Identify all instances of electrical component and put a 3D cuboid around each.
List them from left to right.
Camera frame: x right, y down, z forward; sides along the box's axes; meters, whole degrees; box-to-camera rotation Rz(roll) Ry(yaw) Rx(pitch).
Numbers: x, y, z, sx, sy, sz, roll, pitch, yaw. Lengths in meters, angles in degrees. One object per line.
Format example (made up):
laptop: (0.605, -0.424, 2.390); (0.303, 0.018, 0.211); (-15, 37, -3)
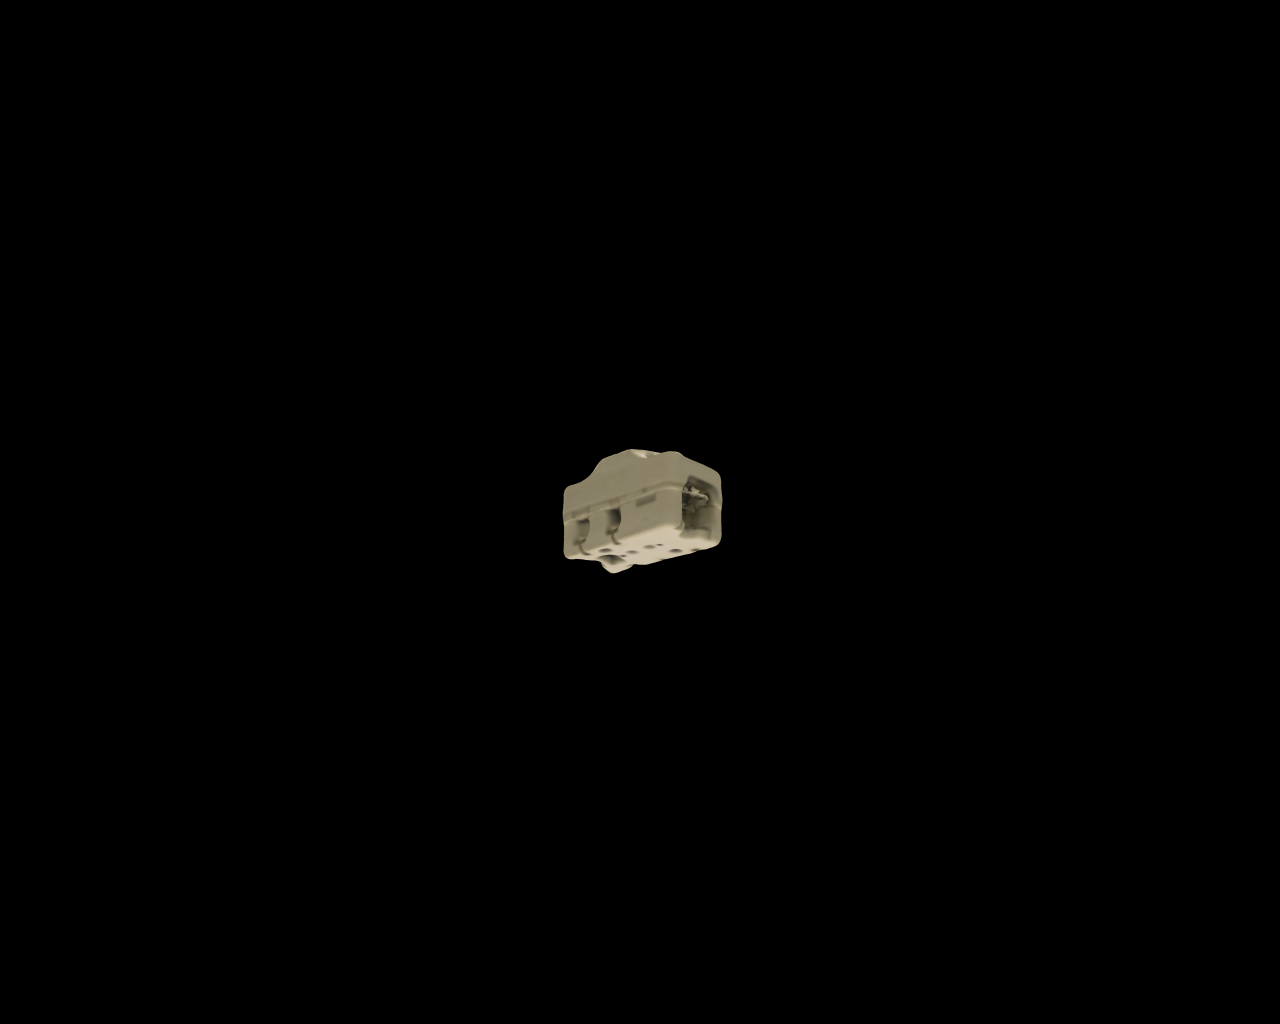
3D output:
electrical component: (0.001, -0.003, 0.650); (0.089, 0.056, 0.050); (-17, -27, 38)
